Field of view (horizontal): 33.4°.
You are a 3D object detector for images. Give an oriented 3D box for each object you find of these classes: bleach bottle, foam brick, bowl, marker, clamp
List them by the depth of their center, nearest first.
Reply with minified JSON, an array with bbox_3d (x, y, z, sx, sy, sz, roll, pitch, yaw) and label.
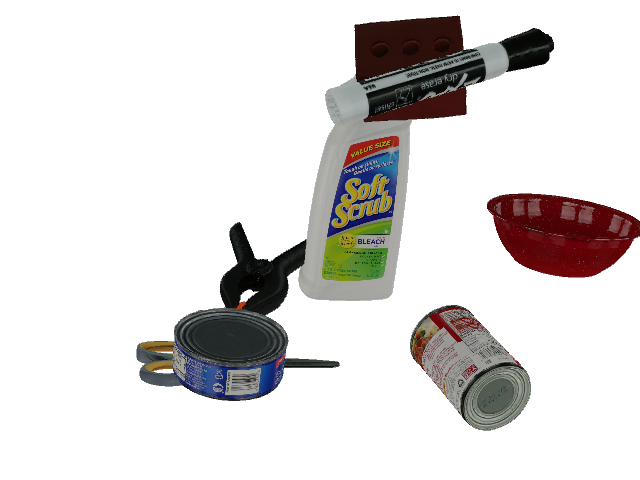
[{"bbox_3d":[0.061,-0.082,0.527,0.121,0.020,0.020,-19,5,-14],"label":"marker"},{"bbox_3d":[0.066,-0.123,0.768,0.078,0.053,0.051,-4,-33,6],"label":"foam brick"},{"bbox_3d":[0.036,-0.064,1.066,0.102,0.251,0.068,1,25,-7],"label":"bleach bottle"},{"bbox_3d":[0.251,-0.002,1.114,0.162,0.055,0.162,5,18,-2],"label":"bowl"},{"bbox_3d":[-0.060,0.038,1.257,0.120,0.039,0.171,-2,40,10],"label":"clamp"}]

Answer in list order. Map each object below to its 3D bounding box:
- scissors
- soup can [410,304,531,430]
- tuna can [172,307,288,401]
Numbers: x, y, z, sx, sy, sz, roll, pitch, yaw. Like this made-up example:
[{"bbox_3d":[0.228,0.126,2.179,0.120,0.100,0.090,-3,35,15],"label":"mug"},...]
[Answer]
[{"bbox_3d":[-0.088,0.125,1.042,0.202,0.016,0.096,6,17,9],"label":"scissors"},{"bbox_3d":[0.131,0.110,0.934,0.068,0.068,0.102,0,26,-23],"label":"soup can"},{"bbox_3d":[-0.068,0.085,0.804,0.086,0.034,0.086,6,23,-3],"label":"tuna can"}]
